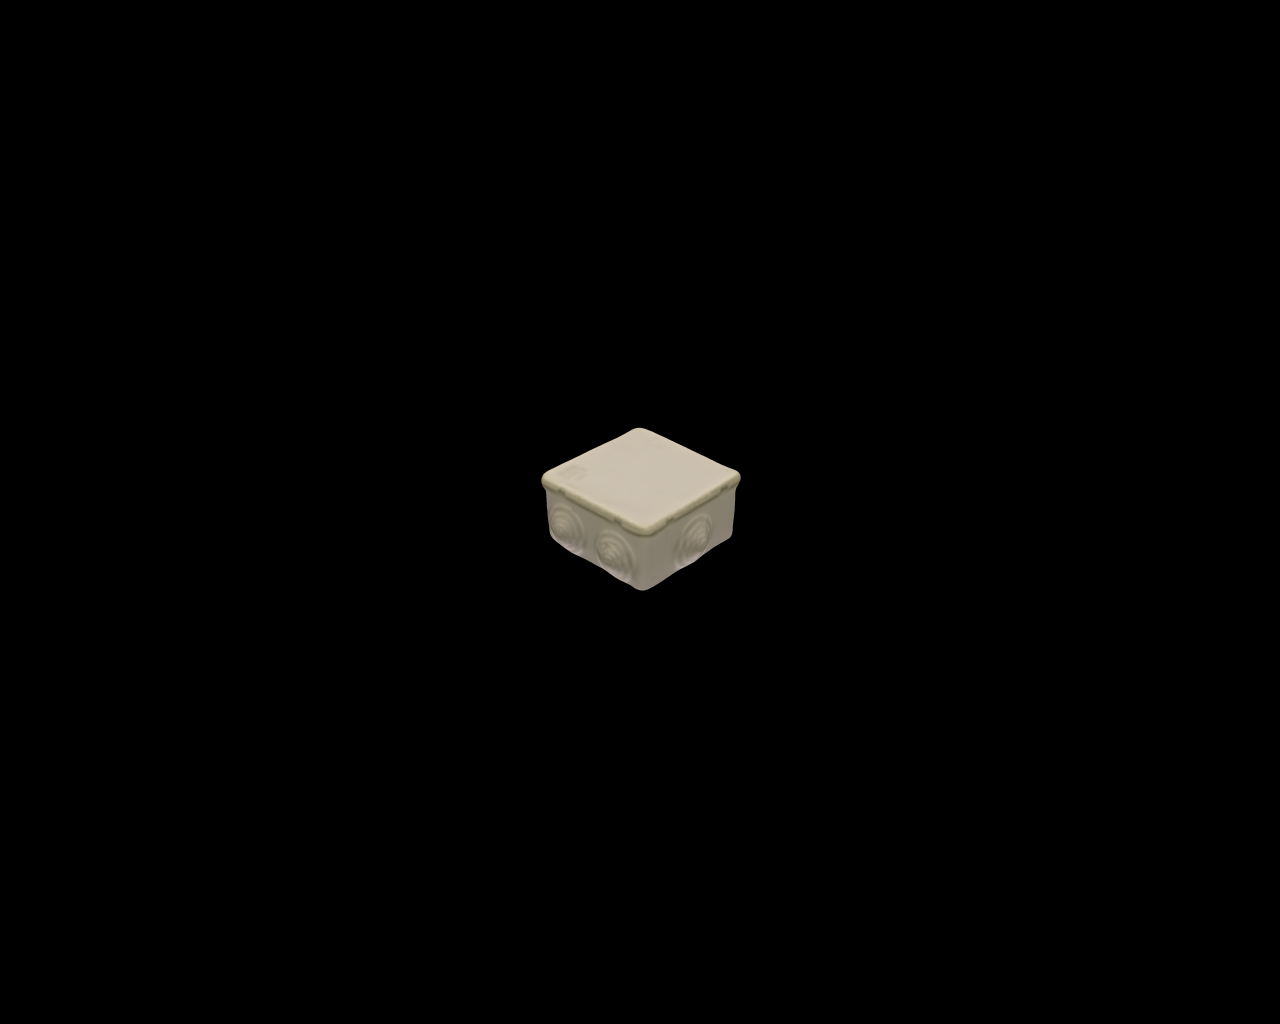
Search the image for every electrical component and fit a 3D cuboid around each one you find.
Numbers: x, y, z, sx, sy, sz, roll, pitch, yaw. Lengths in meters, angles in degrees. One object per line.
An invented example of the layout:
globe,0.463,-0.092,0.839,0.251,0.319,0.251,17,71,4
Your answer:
electrical component,0.001,-0.003,0.650,0.100,0.048,0.100,27,42,36
